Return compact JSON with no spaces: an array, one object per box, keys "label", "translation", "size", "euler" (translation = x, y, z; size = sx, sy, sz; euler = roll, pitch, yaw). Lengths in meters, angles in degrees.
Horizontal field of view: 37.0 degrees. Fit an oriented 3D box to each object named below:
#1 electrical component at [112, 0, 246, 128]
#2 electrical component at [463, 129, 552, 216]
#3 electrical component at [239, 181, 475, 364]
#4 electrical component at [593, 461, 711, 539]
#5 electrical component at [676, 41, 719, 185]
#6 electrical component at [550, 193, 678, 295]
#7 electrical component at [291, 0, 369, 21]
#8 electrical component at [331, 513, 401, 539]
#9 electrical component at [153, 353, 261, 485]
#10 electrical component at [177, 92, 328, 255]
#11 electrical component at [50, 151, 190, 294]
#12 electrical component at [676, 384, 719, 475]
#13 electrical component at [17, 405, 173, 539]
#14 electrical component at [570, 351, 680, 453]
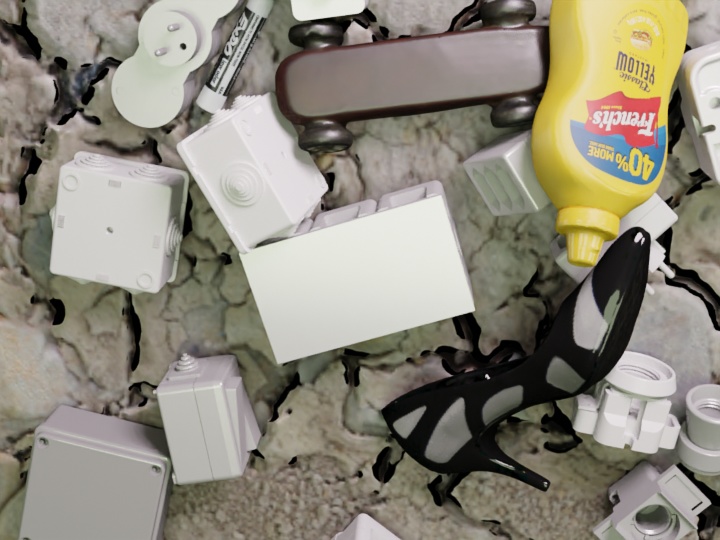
[{"label":"electrical component","translation":[-0.128,-0.162,0.748],"size":[0.052,0.073,0.138],"euler":[30,106,-5]},{"label":"electrical component","translation":[0.126,-0.079,0.763],"size":[0.077,0.066,0.047],"euler":[-37,102,-17]},{"label":"electrical component","translation":[0.000,0.000,0.792],"size":[0.150,0.061,0.089],"euler":[-16,104,8]},{"label":"electrical component","translation":[0.222,0.183,0.829],"size":[0.081,0.063,0.042],"euler":[-42,100,14]},{"label":"electrical component","translation":[0.257,-0.109,0.744],"size":[0.054,0.059,0.095],"euler":[-18,104,9]},{"label":"electrical component","translation":[0.196,-0.014,0.782],"size":[0.076,0.047,0.083],"euler":[44,104,-9]},{"label":"electrical component","translation":[-0.025,-0.219,0.733],"size":[0.050,0.055,0.089],"euler":[-6,106,6]},{"label":"electrical component","translation":[0.031,0.280,0.871],"size":[0.150,0.061,0.089],"euler":[38,105,-7]},{"label":"electrical component","translation":[-0.117,0.108,0.831],"size":[0.061,0.061,0.096],"euler":[-8,105,6]},{"label":"electrical component","translation":[-0.072,-0.071,0.758],"size":[0.048,0.099,0.099],"euler":[-25,103,24]},{"label":"electrical component","translation":[-0.180,-0.035,0.801],"size":[0.100,0.048,0.099],"euler":[11,106,1]},{"label":"electrical component","translation":[0.265,0.121,0.812],"size":[0.045,0.045,0.055],"euler":[2,124,3]},{"label":"electrical component","translation":[-0.208,0.176,0.860],"size":[0.109,0.056,0.108],"euler":[14,107,0]},{"label":"electrical component","translation":[0.204,0.097,0.809],"size":[0.078,0.058,0.057],"euler":[11,109,1]}]
